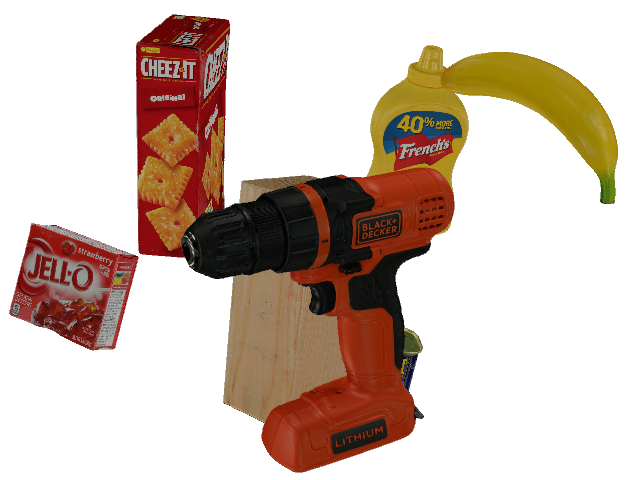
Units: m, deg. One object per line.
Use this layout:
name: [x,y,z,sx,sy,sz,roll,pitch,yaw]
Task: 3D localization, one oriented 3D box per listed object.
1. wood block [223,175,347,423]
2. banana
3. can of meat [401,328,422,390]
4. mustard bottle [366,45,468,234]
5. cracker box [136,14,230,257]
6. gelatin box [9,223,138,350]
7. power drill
wood block: [-0.019,0.053,0.952,0.090,0.206,0.090,17,18,40]
banana: [0.167,-0.108,0.837,0.037,0.070,0.198,3,32,-43]
can of meat: [0.051,0.140,1.157,0.102,0.084,0.057,7,22,-11]
mustard bottle: [0.096,-0.099,1.057,0.096,0.192,0.058,2,27,-11]
cracker box: [-0.138,-0.110,1.093,0.072,0.214,0.164,5,22,2]
gelatin box: [-0.185,0.033,0.795,0.089,0.073,0.030,19,6,27]
power drill: [0.001,0.051,0.679,0.184,0.188,0.057,-12,27,-27]
